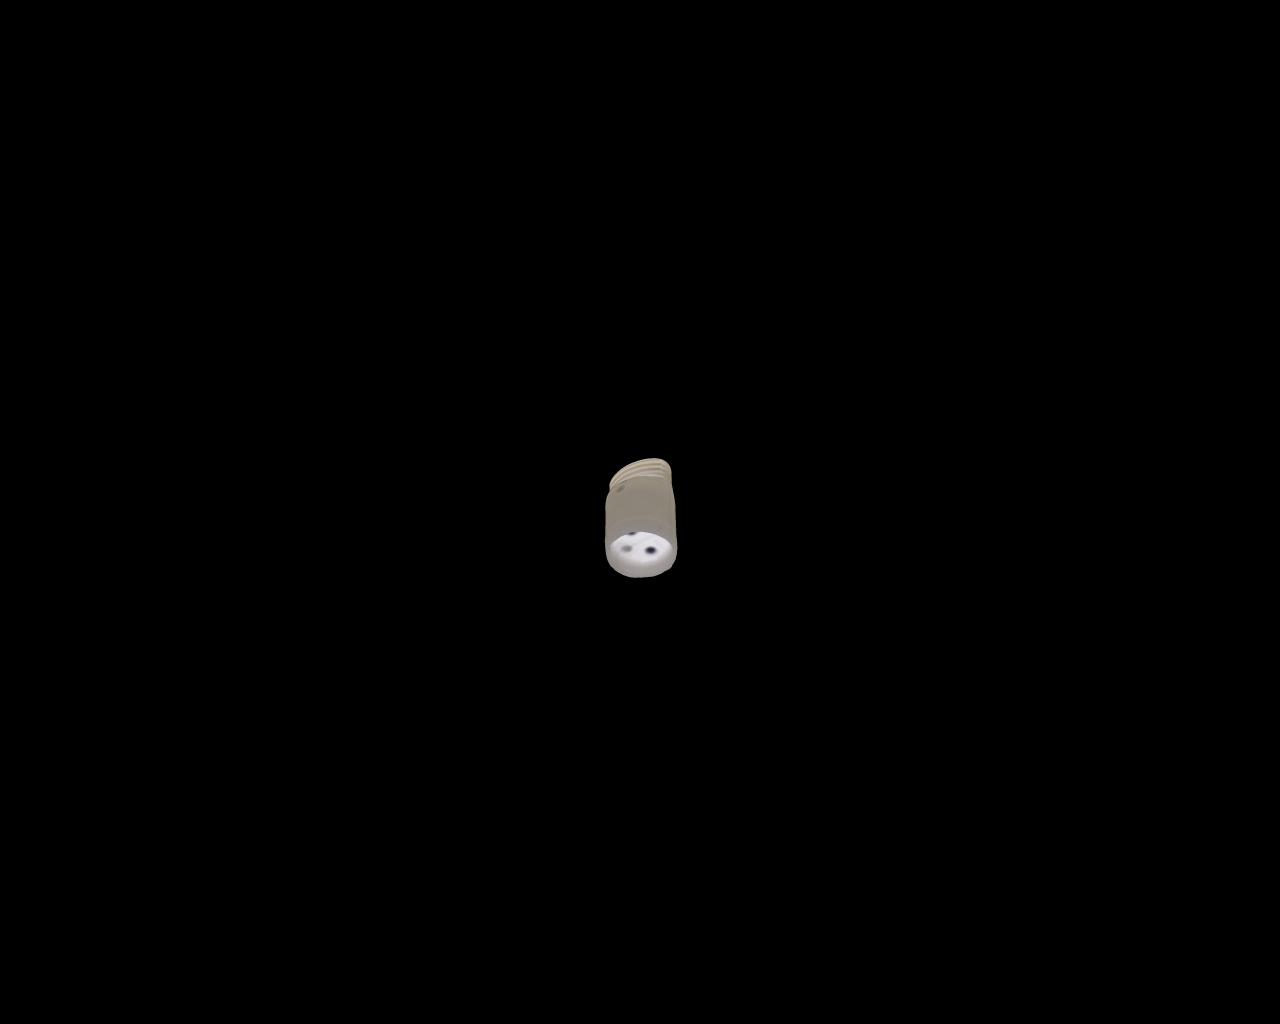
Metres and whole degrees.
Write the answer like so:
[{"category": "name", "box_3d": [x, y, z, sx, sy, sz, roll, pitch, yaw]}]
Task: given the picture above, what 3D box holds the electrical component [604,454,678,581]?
[{"category": "electrical component", "box_3d": [0.001, -0.003, 0.650, 0.043, 0.043, 0.081, 0, 45, 0]}]
